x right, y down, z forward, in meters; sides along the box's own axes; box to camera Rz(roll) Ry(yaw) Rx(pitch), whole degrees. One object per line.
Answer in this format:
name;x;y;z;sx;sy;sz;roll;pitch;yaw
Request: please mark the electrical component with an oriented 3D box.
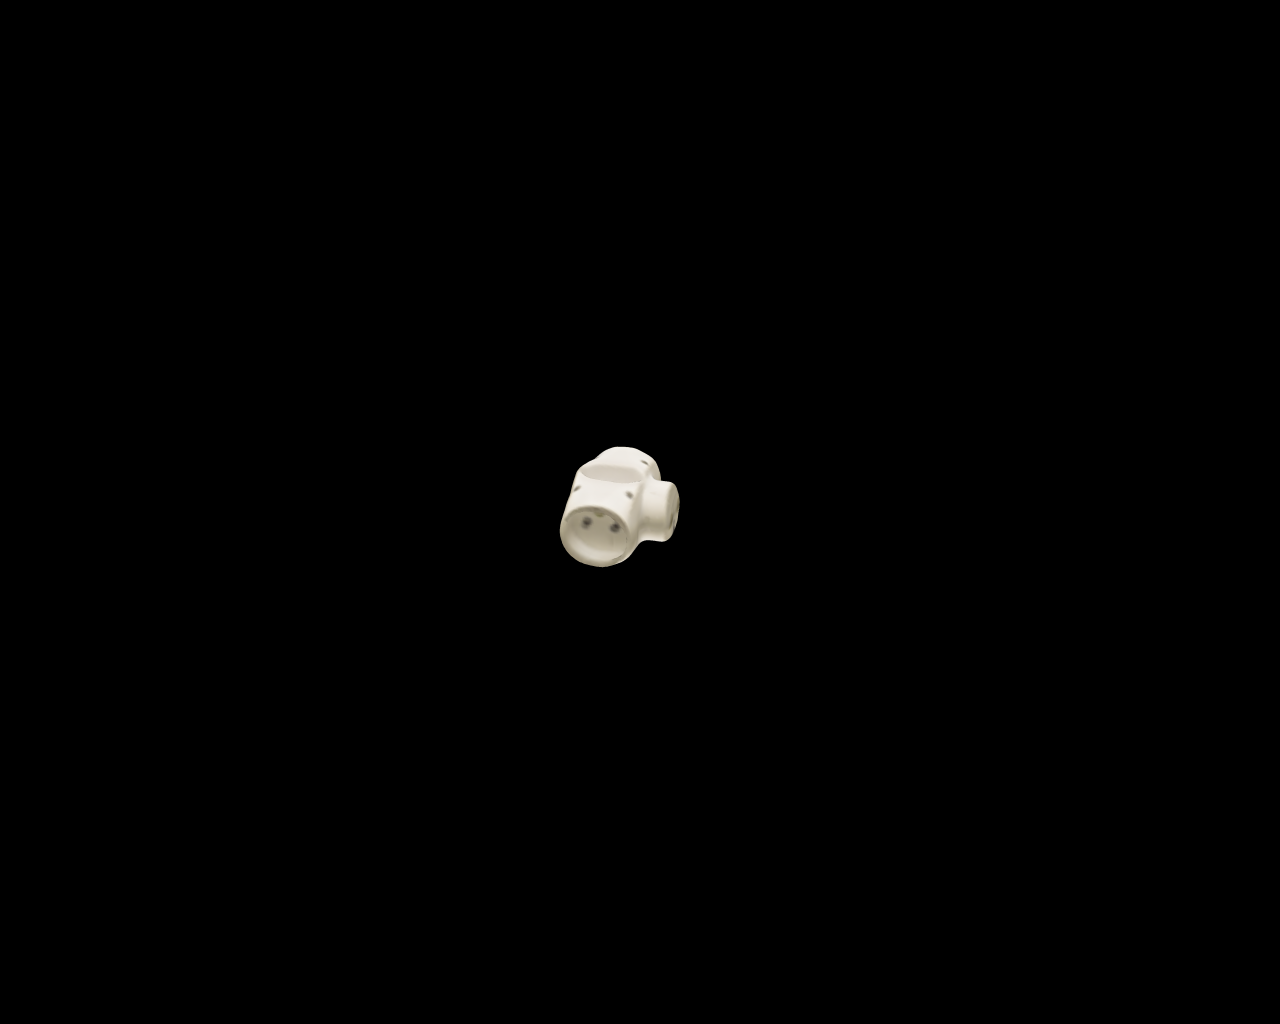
electrical component;0.001;-0.003;0.650;0.079;0.043;0.077;8;31;13
